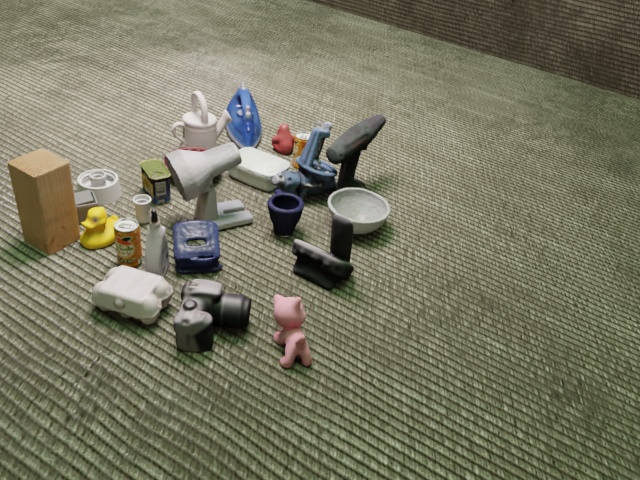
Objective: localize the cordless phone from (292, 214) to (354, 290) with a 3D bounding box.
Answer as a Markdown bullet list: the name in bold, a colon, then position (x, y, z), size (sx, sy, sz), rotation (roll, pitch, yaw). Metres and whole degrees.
- **cordless phone**: position (0.012, 0.005, 1.301), size (0.147, 0.185, 0.094), rotation (22, 38, 18)

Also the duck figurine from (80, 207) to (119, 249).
- **duck figurine**: position (-0.512, -0.038, 1.333), size (0.077, 0.086, 0.105), rotation (26, 39, 22)

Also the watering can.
- **watering can**: position (-0.349, -0.347, 1.692), size (0.100, 0.194, 0.173), rotation (30, 41, 27)

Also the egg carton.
- **egg carton**: position (-0.383, 0.112, 1.170), size (0.150, 0.069, 0.107), rotation (15, 37, 8)

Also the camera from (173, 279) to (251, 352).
- **camera**: position (-0.210, 0.142, 1.141), size (0.137, 0.101, 0.143), rotation (7, 36, -2)

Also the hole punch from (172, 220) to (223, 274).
- **hole punch**: position (-0.279, 0.015, 1.305), size (0.109, 0.091, 0.101), rotation (-3, 38, -16)

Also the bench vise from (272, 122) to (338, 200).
- **bench vise**: position (-0.027, -0.200, 1.540), size (0.121, 0.220, 0.208), rotation (25, 39, 22)

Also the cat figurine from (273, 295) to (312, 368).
- **cat figurine**: position (-0.053, 0.167, 1.124), size (0.067, 0.118, 0.127), rotation (-6, 39, -19)

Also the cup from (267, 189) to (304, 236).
- **cup**: position (-0.094, -0.066, 1.451), size (0.092, 0.095, 0.117), rotation (-9, 40, -22)

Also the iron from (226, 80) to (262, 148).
- **iron**: position (-0.238, -0.400, 1.832), size (0.119, 0.141, 0.257), rotation (-2, 38, -14)

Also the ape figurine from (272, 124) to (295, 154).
- **ape figurine**: position (-0.112, -0.322, 1.794), size (0.078, 0.092, 0.076), rotation (0, 37, -11)

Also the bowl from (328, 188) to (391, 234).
- **bowl**: position (0.098, -0.065, 1.507), size (0.167, 0.075, 0.167), rotation (6, 36, -4)

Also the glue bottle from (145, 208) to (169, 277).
- **glue bottle**: position (-0.352, 0.005, 1.234), size (0.037, 0.173, 0.078), rotation (8, 36, 0)

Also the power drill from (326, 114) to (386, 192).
- **power drill**: position (0.099, -0.236, 1.625), size (0.075, 0.208, 0.230), rotation (30, 41, 26)

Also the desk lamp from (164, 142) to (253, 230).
- **desk lamp**: position (-0.271, -0.134, 1.404), size (0.204, 0.213, 0.117), rotation (-15, 42, -28)
